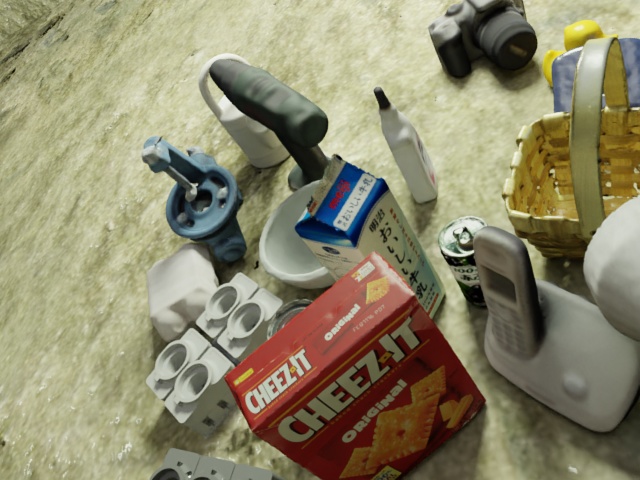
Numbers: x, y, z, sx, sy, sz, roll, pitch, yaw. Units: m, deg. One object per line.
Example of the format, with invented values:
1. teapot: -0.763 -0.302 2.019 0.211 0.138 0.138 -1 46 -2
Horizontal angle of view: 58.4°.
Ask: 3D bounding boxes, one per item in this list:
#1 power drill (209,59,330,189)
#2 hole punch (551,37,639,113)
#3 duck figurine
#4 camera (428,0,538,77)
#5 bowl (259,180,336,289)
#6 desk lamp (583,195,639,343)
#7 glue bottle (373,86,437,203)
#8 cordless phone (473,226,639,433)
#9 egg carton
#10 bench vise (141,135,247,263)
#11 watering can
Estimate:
1. power drill: -0.053 -0.161 0.836 0.076 0.209 0.228 -47 44 -9
2. hole punch: 0.334 -0.171 0.676 0.108 0.091 0.101 -7 51 29
3. duck figurine: 0.336 -0.242 0.738 0.104 0.086 0.077 18 66 42
4. camera: 0.245 -0.307 0.843 0.143 0.101 0.136 -27 44 11
5. bowl: 0.007 0.003 0.757 0.167 0.075 0.167 -18 47 20
6. desk lamp: 0.280 0.093 0.397 0.117 0.214 0.203 -22 45 17
7. glue bottle: 0.105 -0.127 0.729 0.037 0.174 0.078 -20 46 18
8. cordless phone: 0.198 0.071 0.491 0.147 0.186 0.094 28 73 44
9. egg carton: -0.196 0.074 0.834 0.107 0.070 0.150 -32 43 6
10. bench vise: -0.202 -0.085 0.863 0.121 0.220 0.206 -42 43 -4
11. watering can: -0.117 -0.216 0.936 0.172 0.195 0.101 22 68 43
